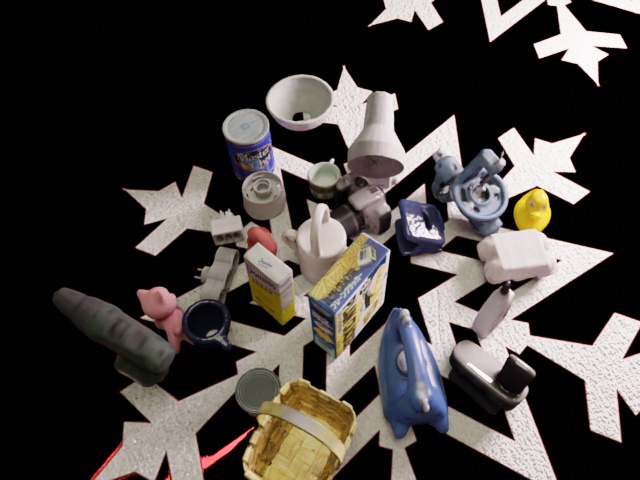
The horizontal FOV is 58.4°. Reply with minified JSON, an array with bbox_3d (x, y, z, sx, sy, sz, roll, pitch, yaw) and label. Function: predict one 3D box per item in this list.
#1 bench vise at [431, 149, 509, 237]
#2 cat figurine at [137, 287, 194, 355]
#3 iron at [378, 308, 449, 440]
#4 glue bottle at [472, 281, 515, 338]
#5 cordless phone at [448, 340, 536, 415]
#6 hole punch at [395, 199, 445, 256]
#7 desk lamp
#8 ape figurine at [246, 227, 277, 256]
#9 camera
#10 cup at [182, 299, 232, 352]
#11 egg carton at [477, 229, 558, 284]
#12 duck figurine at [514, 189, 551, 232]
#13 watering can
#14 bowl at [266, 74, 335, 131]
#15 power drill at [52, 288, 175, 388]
[{"bbox_3d":[0.304,-0.124,1.189,0.207,0.220,0.122,33,65,21],"label":"bench vise"},{"bbox_3d":[-0.298,0.144,1.108,0.067,0.118,0.127,-33,63,-16],"label":"cat figurine"},{"bbox_3d":[0.162,0.214,1.033,0.118,0.141,0.258,-7,58,-2],"label":"iron"},{"bbox_3d":[0.331,0.120,1.066,0.078,0.173,0.037,-38,64,-19],"label":"glue bottle"},{"bbox_3d":[0.303,0.218,0.999,0.147,0.185,0.094,35,66,22],"label":"cordless phone"},{"bbox_3d":[0.214,-0.032,1.212,0.101,0.091,0.108,-7,58,-2],"label":"hole punch"},{"bbox_3d":[0.123,-0.202,1.248,0.118,0.214,0.203,3,59,5],"label":"desk lamp"},{"bbox_3d":[-0.129,0.003,1.203,0.076,0.092,0.078,32,65,20],"label":"ape figurine"},{"bbox_3d":[0.067,-0.069,1.235,0.137,0.101,0.143,-30,62,-15],"label":"camera"},{"bbox_3d":[-0.201,0.180,1.095,0.092,0.095,0.117,-39,64,-19],"label":"cup"},{"bbox_3d":[0.403,0.035,1.176,0.150,0.069,0.107,-8,58,-3],"label":"egg carton"},{"bbox_3d":[0.464,-0.074,1.231,0.077,0.086,0.104,16,60,12],"label":"duck figurine"},{"bbox_3d":[0.011,0.002,1.138,0.173,0.194,0.101,-7,58,-2],"label":"watering can"},{"bbox_3d":[-0.046,-0.325,1.412,0.167,0.075,0.167,-1,58,2],"label":"bowl"},{"bbox_3d":[-0.355,0.184,1.032,0.229,0.208,0.076,23,62,16],"label":"power drill"}]
